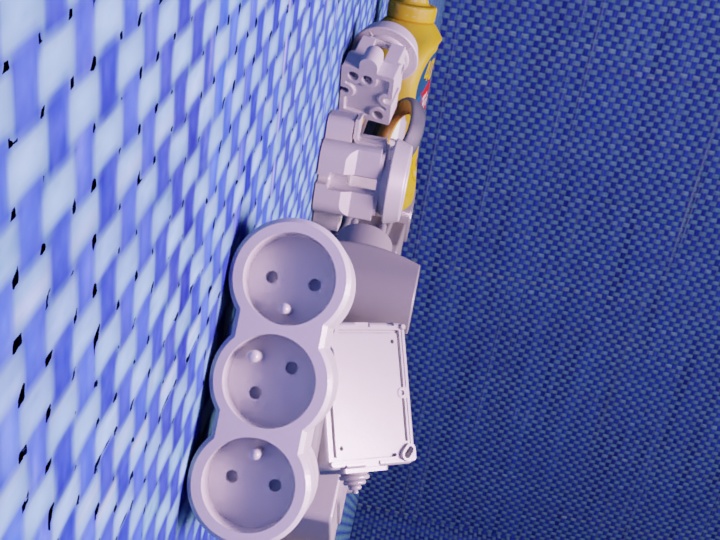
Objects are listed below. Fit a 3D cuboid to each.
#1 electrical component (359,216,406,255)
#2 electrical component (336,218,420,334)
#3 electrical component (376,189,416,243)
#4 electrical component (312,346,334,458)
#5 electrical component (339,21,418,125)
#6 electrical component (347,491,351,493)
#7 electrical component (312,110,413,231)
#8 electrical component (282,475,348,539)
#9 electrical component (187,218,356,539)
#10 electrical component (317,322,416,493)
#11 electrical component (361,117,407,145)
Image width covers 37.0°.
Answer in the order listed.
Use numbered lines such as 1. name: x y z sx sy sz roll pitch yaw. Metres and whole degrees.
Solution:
1. electrical component: 0.000 0.000 0.861 0.113 0.057 0.078 -65 166 -76
2. electrical component: -0.001 -0.002 0.676 0.044 0.077 0.079 96 6 -50
3. electrical component: 0.021 -0.057 1.025 0.058 0.057 0.078 -70 170 -70
4. electrical component: -0.042 0.081 0.544 0.079 0.043 0.077 -71 171 -67
5. electrical component: 0.013 -0.139 0.746 0.066 0.048 0.055 96 14 -54
6. electrical component: -0.022 0.193 1.135 0.095 0.054 0.059 -66 167 -75
7. electrical component: 0.003 -0.063 0.717 0.058 0.057 0.078 -70 170 -70
8. electrical component: -0.033 0.119 0.704 0.108 0.056 0.108 93 9 -66
9. electrical component: -0.036 0.049 0.481 0.073 0.052 0.138 59 42 -85
10. electrical component: -0.012 0.080 0.621 0.061 0.062 0.096 -16 -105 52
11. electrical component: 0.011 -0.098 0.841 0.045 0.045 0.055 -9 109 -86
